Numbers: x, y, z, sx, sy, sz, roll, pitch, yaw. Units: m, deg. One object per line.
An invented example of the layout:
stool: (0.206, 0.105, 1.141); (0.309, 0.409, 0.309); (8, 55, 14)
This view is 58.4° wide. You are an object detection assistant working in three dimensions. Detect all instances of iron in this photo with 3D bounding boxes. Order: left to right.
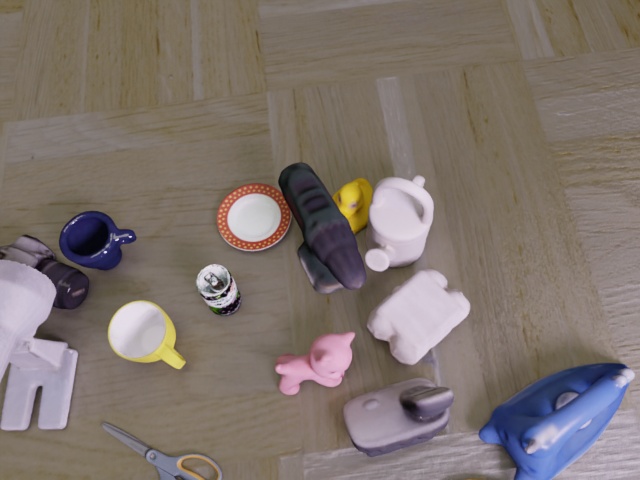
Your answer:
iron: (0.355, 0.232, 0.794); (0.258, 0.141, 0.118); (-32, 69, -11)

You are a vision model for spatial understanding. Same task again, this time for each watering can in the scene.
watering can: (0.123, -0.030, 0.888); (0.101, 0.194, 0.173); (4, 67, 4)

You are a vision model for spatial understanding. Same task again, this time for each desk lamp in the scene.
desk lamp: (-0.434, 0.156, 0.817); (0.118, 0.213, 0.203); (-3, 66, 1)

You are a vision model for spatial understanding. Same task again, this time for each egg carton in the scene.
egg carton: (0.152, 0.116, 0.891); (0.150, 0.069, 0.107); (-40, 71, -14)

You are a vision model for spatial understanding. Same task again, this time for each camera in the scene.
camera: (-0.456, 0.073, 0.915); (0.136, 0.101, 0.143); (19, 68, 10)

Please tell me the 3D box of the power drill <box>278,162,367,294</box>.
power drill: (0.008, 0.003, 0.870); (0.075, 0.208, 0.229); (-25, 68, -8)

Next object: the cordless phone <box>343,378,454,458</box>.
cordless phone: (0.107, 0.233, 0.779); (0.147, 0.185, 0.094); (-19, 67, -6)

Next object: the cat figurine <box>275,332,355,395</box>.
cat figurine: (-0.006, 0.179, 0.844); (0.128, 0.118, 0.067); (-13, 66, -3)

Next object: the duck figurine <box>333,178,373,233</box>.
duck figurine: (0.054, -0.068, 0.966); (0.077, 0.086, 0.105); (25, 70, 12)

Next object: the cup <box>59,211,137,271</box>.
cup: (-0.351, 0.009, 0.942); (0.117, 0.095, 0.091); (-6, 66, 0)
